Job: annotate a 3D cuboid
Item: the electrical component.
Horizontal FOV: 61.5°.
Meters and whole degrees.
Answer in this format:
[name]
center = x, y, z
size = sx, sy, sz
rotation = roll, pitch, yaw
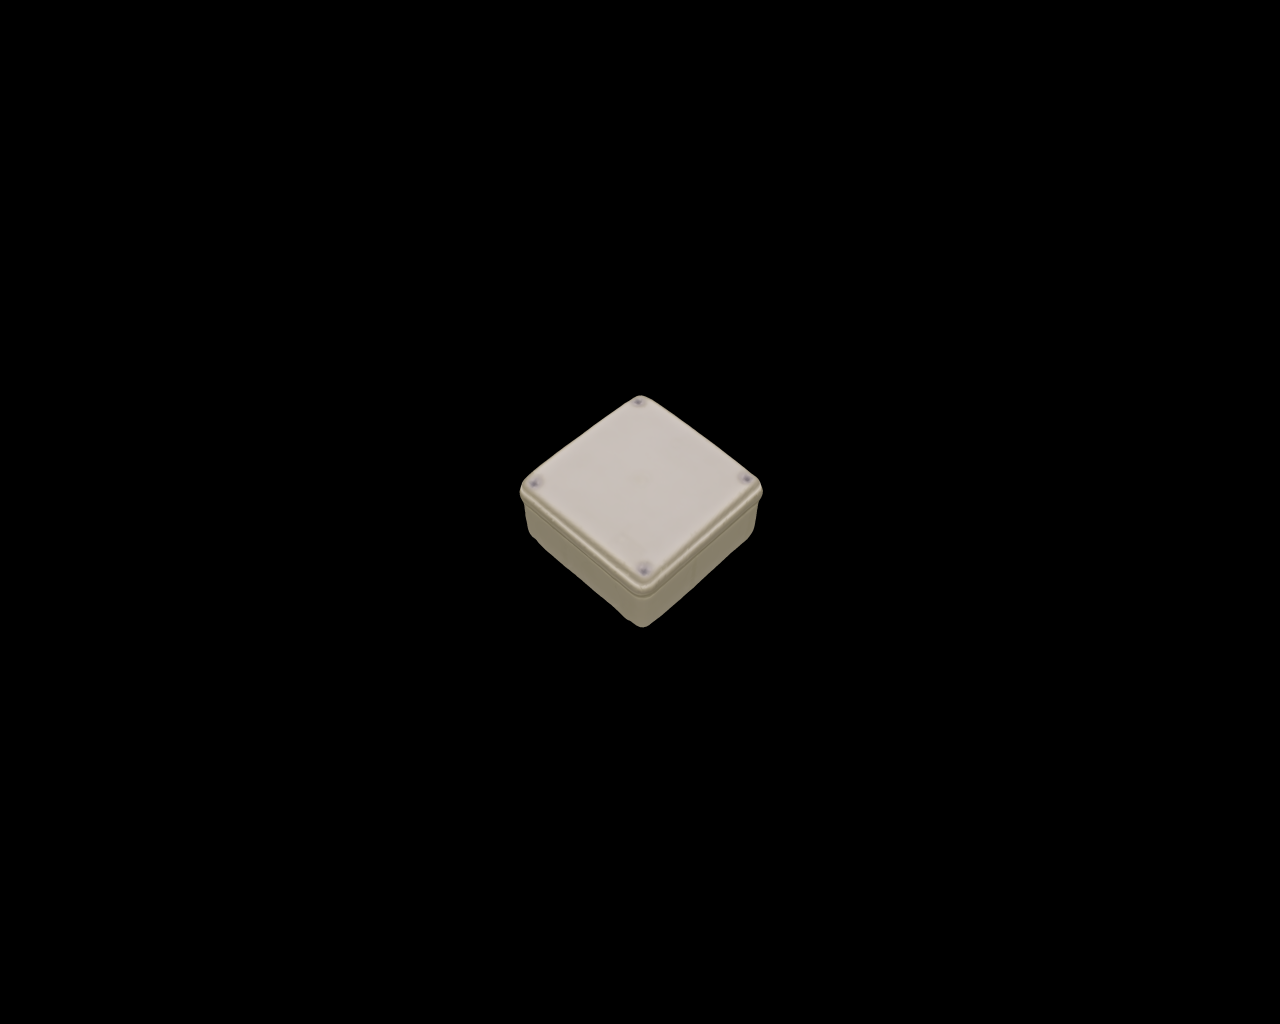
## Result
[electrical component]
center = 0.001, -0.003, 0.650
size = 0.109, 0.056, 0.109
rotation = 39, 63, 25
